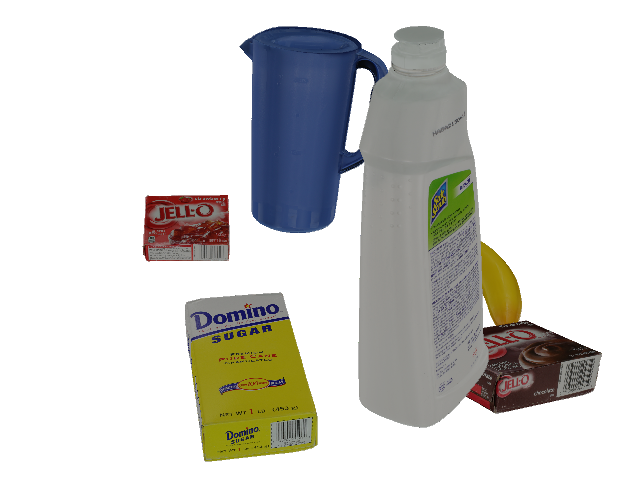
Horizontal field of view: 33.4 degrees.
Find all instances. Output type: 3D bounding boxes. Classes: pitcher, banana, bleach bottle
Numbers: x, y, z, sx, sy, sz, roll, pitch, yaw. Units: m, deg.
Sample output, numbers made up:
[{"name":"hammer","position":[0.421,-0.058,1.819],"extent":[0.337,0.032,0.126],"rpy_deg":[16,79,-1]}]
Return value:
[{"name":"pitcher","position":[-0.015,-0.135,1.322],"extent":[0.144,0.243,0.149],"rpy_deg":[-10,28,-30]},{"name":"banana","position":[0.157,0.032,1.107],"extent":[0.069,0.037,0.198],"rpy_deg":[-35,39,-13]},{"name":"bleach bottle","position":[0.064,-0.010,0.662],"extent":[0.068,0.251,0.102],"rpy_deg":[16,35,28]}]

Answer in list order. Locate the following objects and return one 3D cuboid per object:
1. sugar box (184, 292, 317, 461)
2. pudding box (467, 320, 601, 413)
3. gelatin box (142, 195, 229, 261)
[{"name":"sugar box","position":[-0.063,0.110,0.913],"extent":[0.093,0.048,0.176],"rpy_deg":[-4,34,-11]},{"name":"pudding box","position":[0.155,0.100,0.866],"extent":[0.113,0.039,0.090],"rpy_deg":[-4,17,-32]},{"name":"gelatin box","position":[-0.141,-0.014,1.122],"extent":[0.089,0.073,0.030],"rpy_deg":[0,-44,-6]}]
